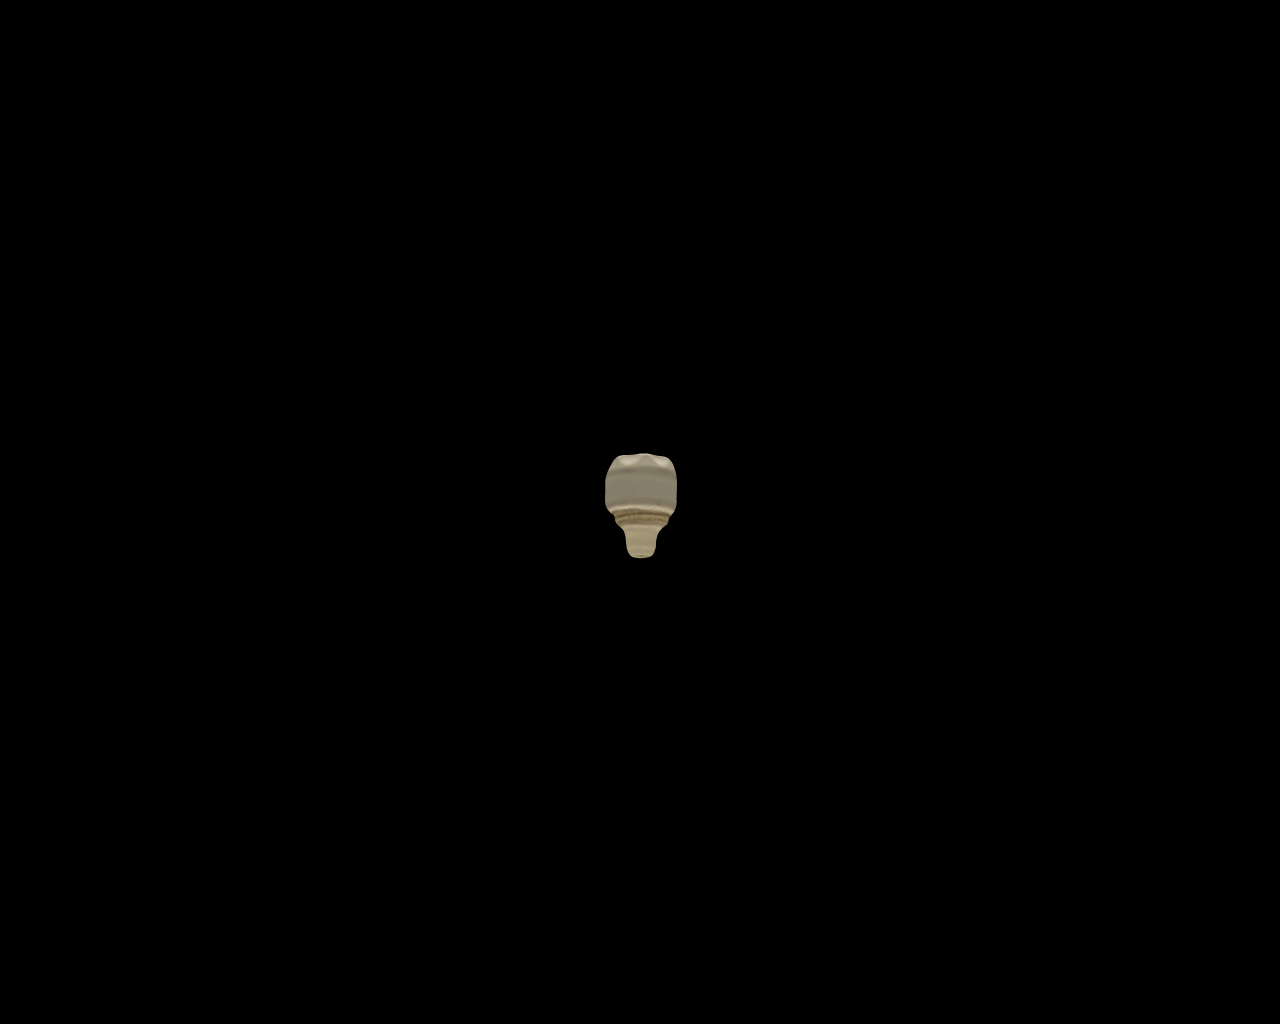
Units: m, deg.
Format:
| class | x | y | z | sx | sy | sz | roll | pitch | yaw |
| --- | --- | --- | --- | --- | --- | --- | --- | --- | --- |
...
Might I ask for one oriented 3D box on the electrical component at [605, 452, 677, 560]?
| class | x | y | z | sx | sy | sz | roll | pitch | yaw |
| --- | --- | --- | --- | --- | --- | --- | --- | --- | --- |
| electrical component | 0.001 | -0.003 | 0.650 | 0.043 | 0.062 | 0.043 | 0 | -11 | 0 |
